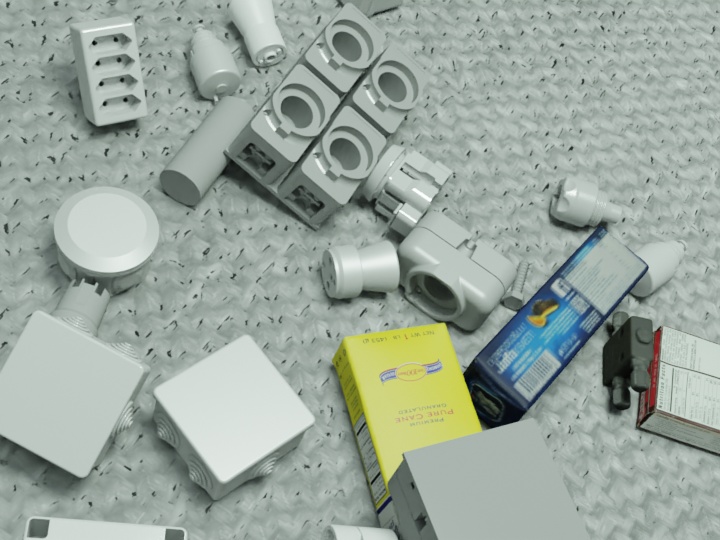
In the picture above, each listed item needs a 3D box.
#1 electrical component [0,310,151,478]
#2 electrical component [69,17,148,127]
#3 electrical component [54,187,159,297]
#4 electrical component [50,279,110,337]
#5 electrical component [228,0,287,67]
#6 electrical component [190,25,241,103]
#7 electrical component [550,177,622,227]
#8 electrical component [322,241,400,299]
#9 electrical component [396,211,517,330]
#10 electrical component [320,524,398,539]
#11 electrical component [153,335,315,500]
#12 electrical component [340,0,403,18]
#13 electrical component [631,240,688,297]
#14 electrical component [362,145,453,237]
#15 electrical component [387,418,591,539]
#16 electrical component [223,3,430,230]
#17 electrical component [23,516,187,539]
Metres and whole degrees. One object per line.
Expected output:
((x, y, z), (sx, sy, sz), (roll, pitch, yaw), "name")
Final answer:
((-0.208, 0.087, 0.768), (0.100, 0.048, 0.099), (28, 86, 1), "electrical component")
((-0.225, -0.177, 0.941), (0.047, 0.083, 0.076), (-16, 26, -25), "electrical component")
((-0.202, -0.022, 0.857), (0.080, 0.051, 0.080), (7, 57, -12), "electrical component")
((-0.216, 0.035, 0.825), (0.040, 0.040, 0.046), (19, 50, -4), "electrical component")
((-0.095, -0.227, 1.025), (0.044, 0.044, 0.065), (-13, 68, -23), "electrical component")
((-0.138, -0.193, 0.991), (0.040, 0.040, 0.078), (-12, 63, -22), "electrical component")
((0.213, -0.061, 1.006), (0.062, 0.043, 0.043), (18, 55, -5), "electrical component")
((0.000, 0.000, 0.905), (0.055, 0.045, 0.045), (-7, 61, -19), "electrical component")
((0.077, 0.004, 0.919), (0.095, 0.053, 0.059), (36, 56, 8), "electrical component")
((0.000, 0.210, 0.768), (0.047, 0.055, 0.055), (5, 57, -17), "electrical component")
((-0.097, 0.111, 0.805), (0.100, 0.048, 0.099), (-31, 71, -30), "electrical component")
((-0.002, -0.321, 1.088), (0.057, 0.078, 0.113), (-24, 68, -31), "electrical component")
((0.274, -0.006, 0.991), (0.078, 0.040, 0.040), (-29, 70, -30), "electrical component")
((0.039, -0.074, 0.957), (0.057, 0.058, 0.078), (35, 56, 3), "electrical component")
((0.102, 0.208, 0.738), (0.105, 0.060, 0.186), (-11, 61, -23), "electrical component")
((-0.023, -0.143, 0.960), (0.105, 0.060, 0.186), (40, 54, -12), "electrical component")
((-0.173, 0.224, 0.707), (0.109, 0.056, 0.108), (7, 57, -11), "electrical component")
